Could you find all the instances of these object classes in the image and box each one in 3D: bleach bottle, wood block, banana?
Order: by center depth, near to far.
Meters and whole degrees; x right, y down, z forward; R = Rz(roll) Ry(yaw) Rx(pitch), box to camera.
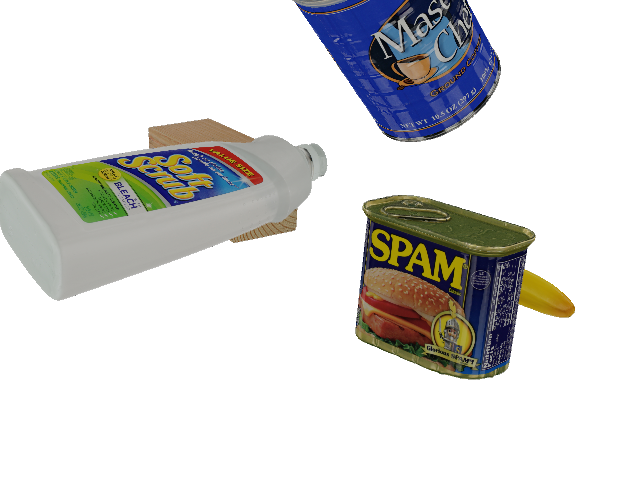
[{"bbox_3d":[-0.106,-0.036,0.810,0.250,0.068,0.103,-20,50,-33],"label":"bleach bottle"},{"bbox_3d":[0.164,0.044,1.106,0.198,0.037,0.069,8,39,11],"label":"banana"},{"bbox_3d":[-0.120,-0.076,1.283,0.090,0.090,0.206,-12,25,-33],"label":"wood block"}]

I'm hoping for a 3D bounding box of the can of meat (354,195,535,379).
[{"bbox_3d":[0.070,0.027,0.633,0.102,0.084,0.057,20,23,39],"label":"can of meat"}]

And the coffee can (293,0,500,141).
[{"bbox_3d":[0.052,-0.153,0.746,0.103,0.102,0.140,0,-37,37],"label":"coffee can"}]
